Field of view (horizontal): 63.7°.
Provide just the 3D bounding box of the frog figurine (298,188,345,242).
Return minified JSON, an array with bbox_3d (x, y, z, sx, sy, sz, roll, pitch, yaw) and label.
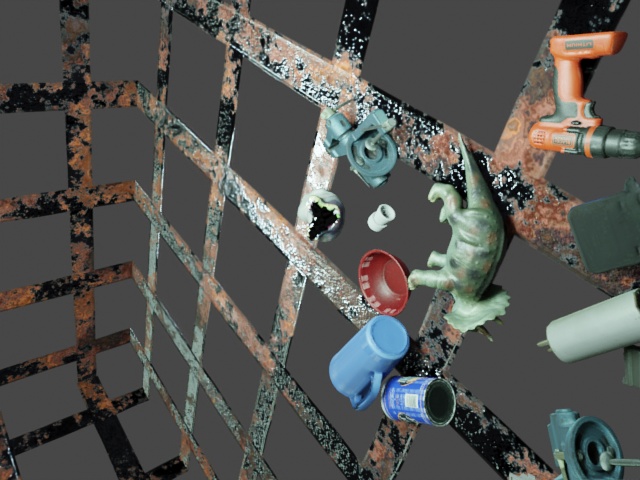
[{"bbox_3d":[0.004,-0.068,1.359,0.123,0.136,0.160,-17,9,0],"label":"frog figurine"}]
